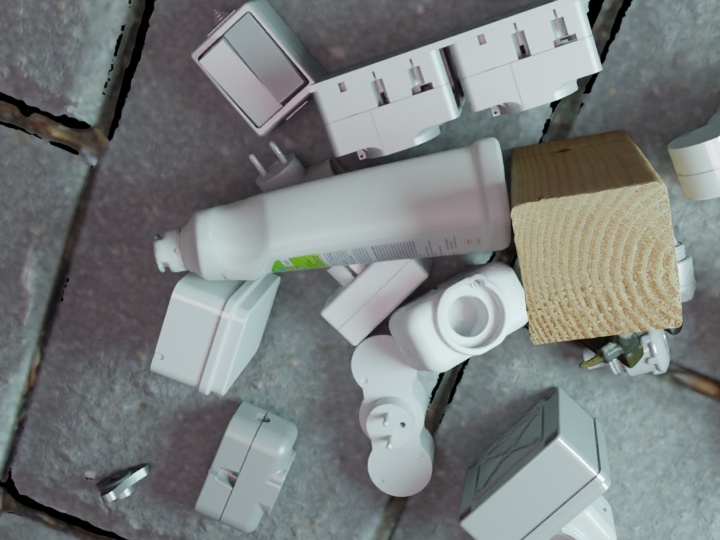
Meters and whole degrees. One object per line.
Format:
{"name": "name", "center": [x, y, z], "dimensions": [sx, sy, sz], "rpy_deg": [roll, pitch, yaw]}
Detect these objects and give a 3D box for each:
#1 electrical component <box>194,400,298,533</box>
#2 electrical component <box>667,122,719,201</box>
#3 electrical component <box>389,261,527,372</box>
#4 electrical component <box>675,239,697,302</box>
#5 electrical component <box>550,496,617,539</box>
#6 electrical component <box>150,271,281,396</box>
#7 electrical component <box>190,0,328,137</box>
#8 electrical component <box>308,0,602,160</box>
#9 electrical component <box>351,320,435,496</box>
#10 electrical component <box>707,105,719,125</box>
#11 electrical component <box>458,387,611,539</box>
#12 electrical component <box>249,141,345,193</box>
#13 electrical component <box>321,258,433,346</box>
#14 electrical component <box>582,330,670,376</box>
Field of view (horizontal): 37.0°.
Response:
{"name": "electrical component", "center": [-0.091, 0.165, 0.890], "dimensions": [0.059, 0.053, 0.095], "rpy_deg": [24, 108, 1]}
{"name": "electrical component", "center": [0.270, -0.104, 0.707], "dimensions": [0.138, 0.052, 0.073], "rpy_deg": [-20, 102, 14]}
{"name": "electrical component", "center": [0.076, 0.035, 0.806], "dimensions": [0.095, 0.059, 0.053], "rpy_deg": [-29, 93, -13]}
{"name": "electrical component", "center": [0.231, -0.007, 0.805], "dimensions": [0.035, 0.035, 0.061], "rpy_deg": [-9, 102, 11]}
{"name": "electrical component", "center": [0.157, 0.218, 0.867], "dimensions": [0.095, 0.059, 0.053], "rpy_deg": [-38, 97, 16]}
{"name": "electrical component", "center": [-0.108, 0.039, 0.826], "dimensions": [0.057, 0.113, 0.078], "rpy_deg": [21, 108, 3]}
{"name": "electrical component", "center": [-0.078, -0.154, 0.793], "dimensions": [0.062, 0.061, 0.096], "rpy_deg": [-39, 97, 16]}
{"name": "electrical component", "center": [0.069, -0.135, 0.755], "dimensions": [0.186, 0.105, 0.060], "rpy_deg": [-17, 103, 12]}
{"name": "electrical component", "center": [0.025, 0.116, 0.849], "dimensions": [0.052, 0.073, 0.138], "rpy_deg": [-6, 105, 10]}
{"name": "electrical component", "center": [0.284, -0.088, 0.766], "dimensions": [0.080, 0.051, 0.080], "rpy_deg": [2, 106, 8]}
{"name": "electrical component", "center": [0.134, 0.158, 0.828], "dimensions": [0.056, 0.108, 0.108], "rpy_deg": [44, 107, -3]}
{"name": "electrical component", "center": [-0.053, -0.062, 0.821], "dimensions": [0.077, 0.044, 0.079], "rpy_deg": [-30, 112, 15]}
{"name": "electrical component", "center": [0.000, 0.000, 0.834], "dimensions": [0.076, 0.047, 0.083], "rpy_deg": [44, 107, -5]}
{"name": "electrical component", "center": [0.203, 0.061, 0.825], "dimensions": [0.062, 0.048, 0.048], "rpy_deg": [-16, 103, 20]}
